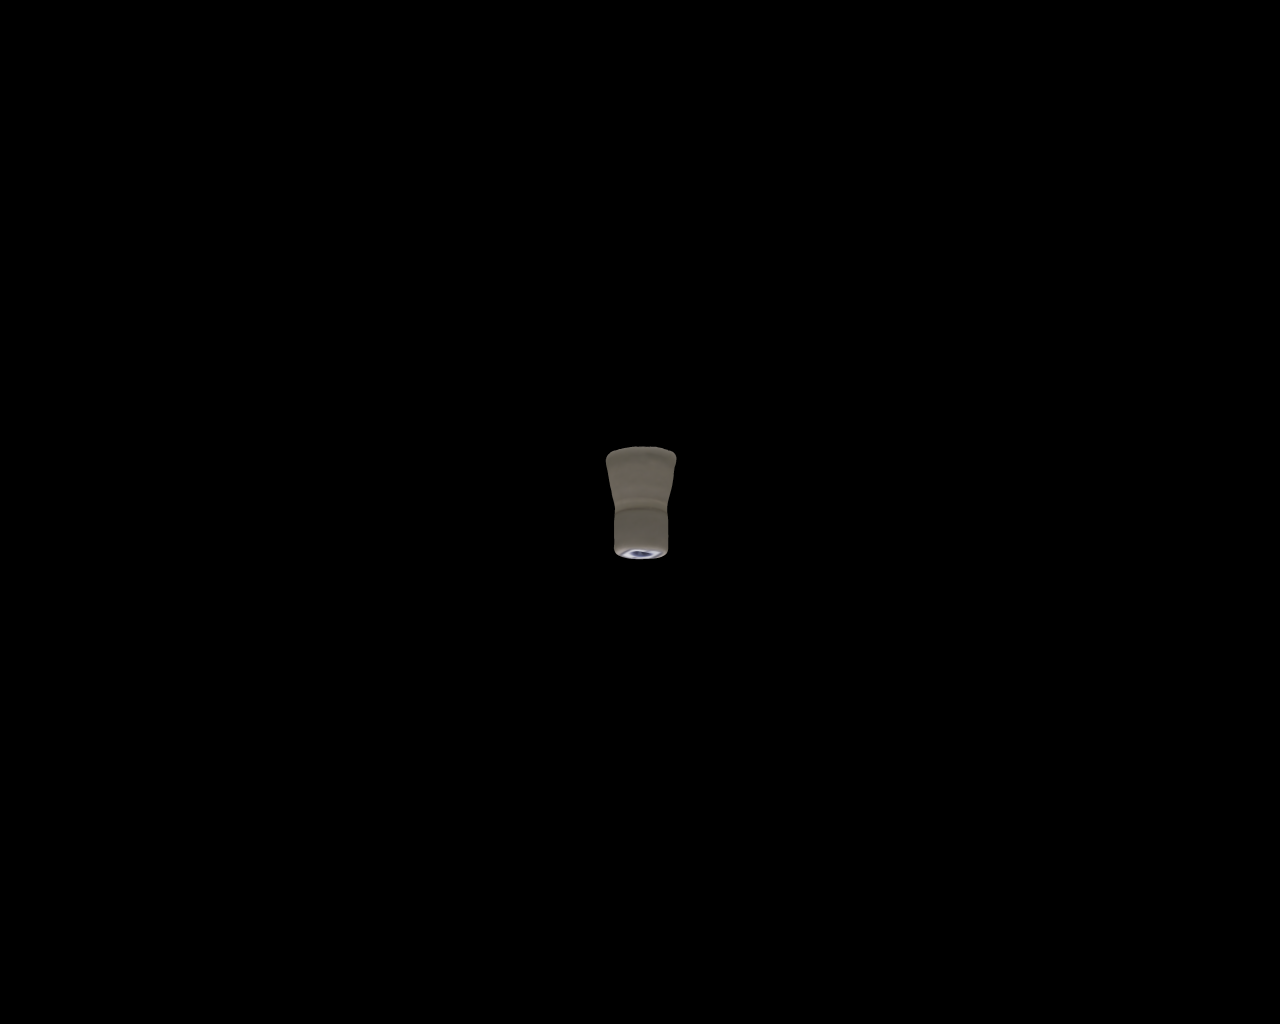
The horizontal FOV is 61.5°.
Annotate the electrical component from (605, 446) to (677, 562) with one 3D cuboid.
[{"bbox_3d":[0.001,-0.003,0.650,0.044,0.065,0.044,0,-16,0],"label":"electrical component"}]
